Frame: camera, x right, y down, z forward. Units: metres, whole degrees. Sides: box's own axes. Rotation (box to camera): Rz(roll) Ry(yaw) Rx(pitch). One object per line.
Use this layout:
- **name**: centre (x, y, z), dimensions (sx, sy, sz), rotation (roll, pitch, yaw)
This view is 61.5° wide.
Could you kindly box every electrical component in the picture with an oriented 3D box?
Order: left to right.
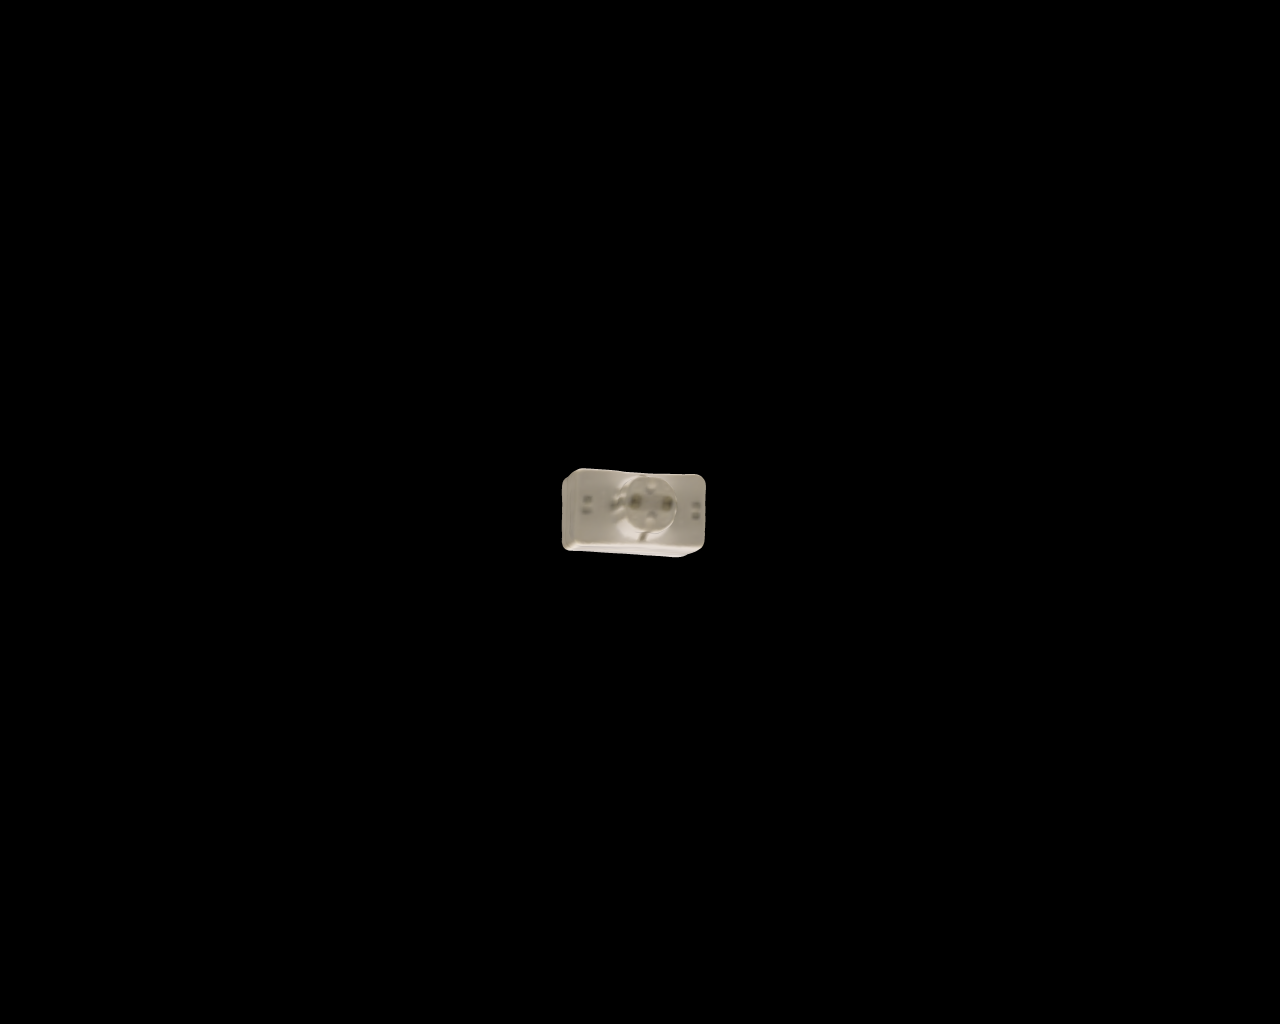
- **electrical component**: centre (0.001, -0.003, 0.650), dimensions (0.083, 0.047, 0.075), rotation (3, -11, -16)
